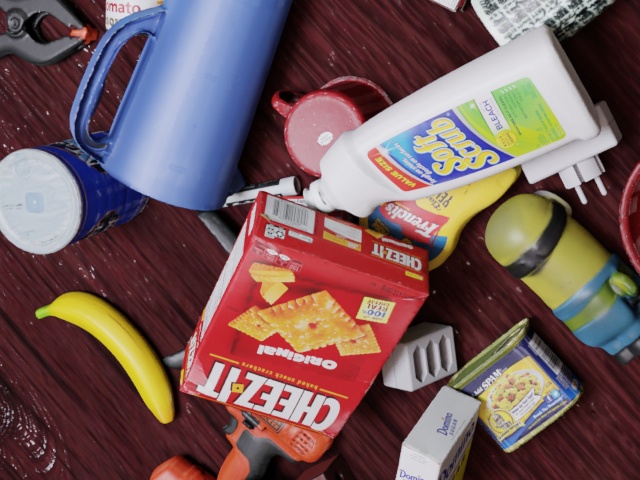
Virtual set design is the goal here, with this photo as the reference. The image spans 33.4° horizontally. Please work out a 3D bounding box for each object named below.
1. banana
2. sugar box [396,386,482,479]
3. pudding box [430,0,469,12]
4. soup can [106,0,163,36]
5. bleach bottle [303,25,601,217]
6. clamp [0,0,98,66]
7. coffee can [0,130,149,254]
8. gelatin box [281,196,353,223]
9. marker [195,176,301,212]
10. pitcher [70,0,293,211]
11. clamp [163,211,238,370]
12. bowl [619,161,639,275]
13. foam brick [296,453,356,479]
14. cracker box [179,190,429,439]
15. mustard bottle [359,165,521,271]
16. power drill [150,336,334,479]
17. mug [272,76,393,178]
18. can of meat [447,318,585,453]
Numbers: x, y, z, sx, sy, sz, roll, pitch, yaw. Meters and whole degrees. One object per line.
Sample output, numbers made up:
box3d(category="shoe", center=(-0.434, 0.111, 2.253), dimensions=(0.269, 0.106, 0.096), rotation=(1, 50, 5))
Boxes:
box3d(category="banana", center=(-0.223, 0.116, 1.170), dimensions=(0.198, 0.037, 0.070), rotation=(40, 128, 9))
box3d(category="sugar box", center=(0.104, 0.233, 1.008), dimensions=(0.048, 0.093, 0.176), rotation=(25, 132, 19))
box3d(category="pudding box", center=(0.096, -0.267, 0.950), dimensions=(0.113, 0.039, 0.090), rotation=(29, 111, 10))
box3d(category="soup can", center=(-0.175, -0.254, 1.042), dimensions=(0.069, 0.068, 0.102), rotation=(10, 107, 19))
box3d(category="bleach bottle", center=(0.102, -0.080, 0.909), dimensions=(0.251, 0.068, 0.102), rotation=(-27, 116, 21))
box3d(category="clamp", center=(-0.318, -0.217, 1.121), dimensions=(0.171, 0.039, 0.120), rotation=(20, 110, 15))
box3d(category="coffee can", center=(-0.249, -0.051, 1.079), dimensions=(0.103, 0.140, 0.103), rotation=(5, 105, 20))
box3d(category="gelatin box", center=(-0.007, 0.001, 1.041), dimensions=(0.073, 0.030, 0.089), rotation=(-1, 76, 18))
box3d(category="marker", center=(-0.078, -0.046, 1.081), dimensions=(0.121, 0.020, 0.020), rotation=(-9, 100, 23))
box3d(category="pitcher", center=(-0.120, -0.161, 1.005), dimensions=(0.145, 0.149, 0.243), rotation=(28, 108, 16))
box3d(category="clamp", center=(-0.048, 0.059, 1.073), dimensions=(0.210, 0.036, 0.164), rotation=(6, 88, 8))
box3d(category="bowl", center=(0.339, -0.023, 0.905), dimensions=(0.162, 0.055, 0.162), rotation=(5, 105, 20))
box3d(category="foam brick", center=(0.012, 0.274, 1.106), dimensions=(0.051, 0.053, 0.078), rotation=(-30, 91, 24))
box3d(category="cracker box", center=(-0.018, 0.076, 0.974), dimensions=(0.164, 0.072, 0.214), rotation=(20, 128, -11))
box3d(category="mustard bottle", center=(0.093, -0.026, 0.999), dimensions=(0.096, 0.058, 0.192), rotation=(41, 114, 5))
box3d(category="power drill", center=(-0.101, 0.209, 1.132), dimensions=(0.184, 0.057, 0.188), rotation=(40, 113, 8))
box3d(category="mug", center=(0.007, -0.109, 0.998), dimensions=(0.117, 0.081, 0.093), rotation=(32, 112, 11))
box3d(category="can of meat", center=(0.184, 0.138, 1.005), dimensions=(0.084, 0.057, 0.102), rotation=(48, 115, 2))
